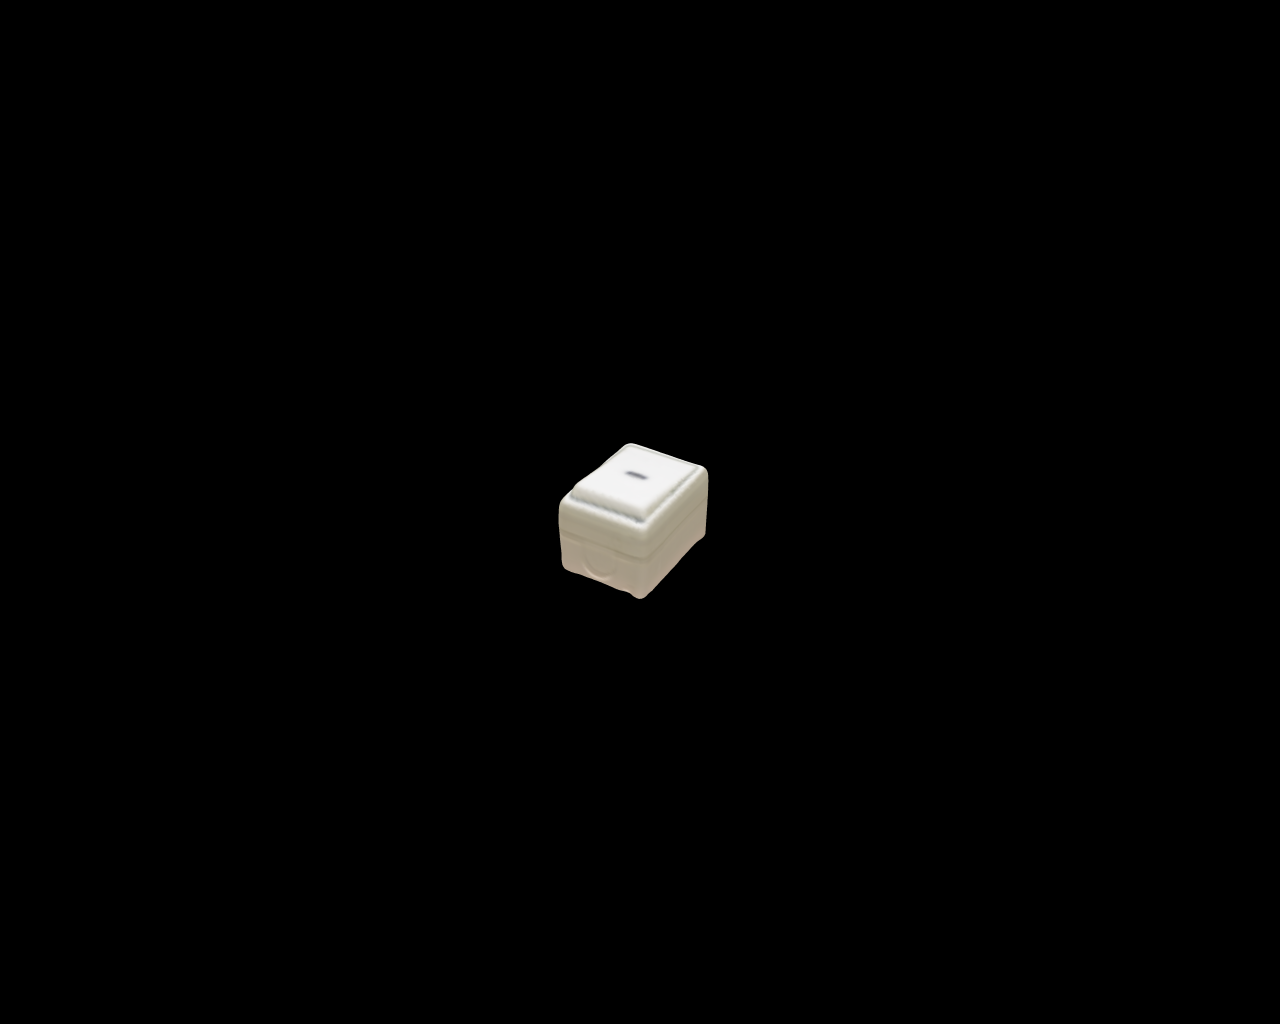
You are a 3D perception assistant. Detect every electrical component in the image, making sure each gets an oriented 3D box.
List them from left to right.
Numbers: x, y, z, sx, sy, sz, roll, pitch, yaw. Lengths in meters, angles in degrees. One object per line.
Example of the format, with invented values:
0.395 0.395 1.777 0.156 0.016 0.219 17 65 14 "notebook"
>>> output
0.001 -0.003 0.650 0.062 0.061 0.096 20 41 25 "electrical component"
